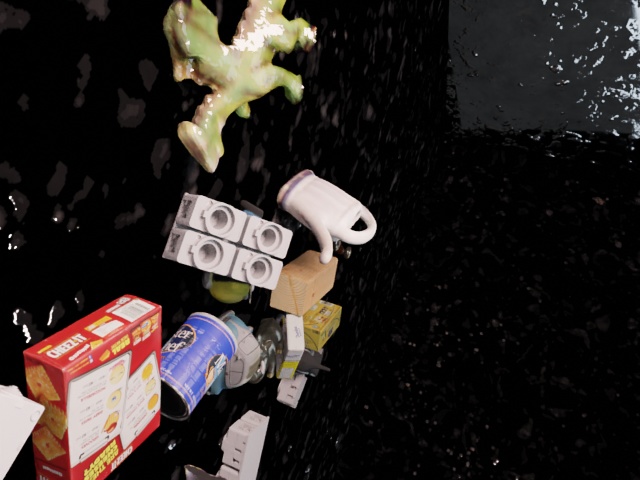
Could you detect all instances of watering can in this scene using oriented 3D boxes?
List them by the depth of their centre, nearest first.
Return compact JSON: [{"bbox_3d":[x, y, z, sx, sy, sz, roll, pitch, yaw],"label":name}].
[{"bbox_3d":[0.003,-0.056,1.106,0.102,0.225,0.351,-63,167,23],"label":"watering can"}]

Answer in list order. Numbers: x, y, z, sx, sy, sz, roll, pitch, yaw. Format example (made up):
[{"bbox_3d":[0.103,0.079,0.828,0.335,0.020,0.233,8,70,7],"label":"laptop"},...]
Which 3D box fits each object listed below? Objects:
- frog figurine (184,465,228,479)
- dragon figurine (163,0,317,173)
[{"bbox_3d":[-0.245,0.548,1.007,0.136,0.123,0.160,29,84,-37],"label":"frog figurine"},{"bbox_3d":[-0.121,-0.302,0.754,0.243,0.122,0.408,-5,107,-62],"label":"dragon figurine"}]
